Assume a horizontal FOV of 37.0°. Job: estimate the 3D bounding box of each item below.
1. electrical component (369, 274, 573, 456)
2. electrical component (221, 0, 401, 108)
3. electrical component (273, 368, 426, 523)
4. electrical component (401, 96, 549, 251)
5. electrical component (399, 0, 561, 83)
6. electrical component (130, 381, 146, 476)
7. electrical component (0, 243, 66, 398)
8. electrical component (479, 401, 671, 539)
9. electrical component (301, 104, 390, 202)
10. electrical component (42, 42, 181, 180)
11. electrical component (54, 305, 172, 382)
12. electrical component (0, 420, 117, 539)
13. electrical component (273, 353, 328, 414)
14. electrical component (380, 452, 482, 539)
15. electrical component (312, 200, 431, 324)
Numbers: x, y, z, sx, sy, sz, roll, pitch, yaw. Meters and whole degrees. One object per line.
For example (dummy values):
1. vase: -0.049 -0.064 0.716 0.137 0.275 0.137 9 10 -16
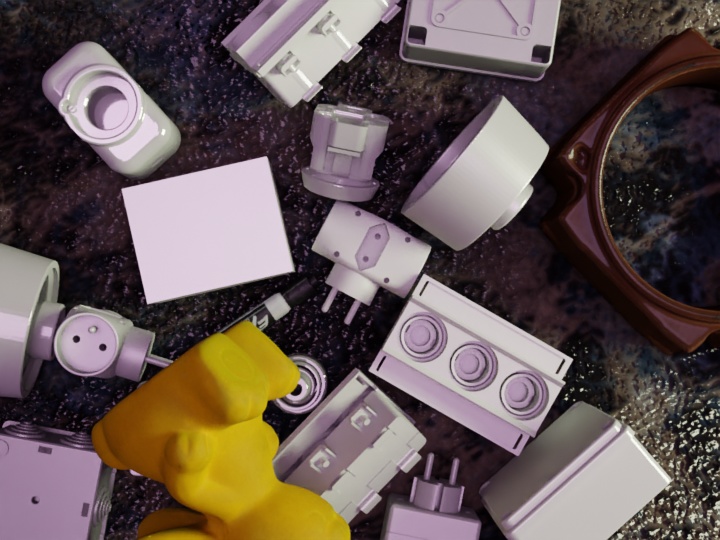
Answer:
1. electrical component: 0.078 0.067 0.774 0.121 0.063 0.078 30 89 0
2. electrical component: -0.031 -0.180 0.774 0.121 0.079 0.063 -45 119 -1
3. electrical component: -0.017 0.140 0.765 0.121 0.063 0.078 -46 130 -1
4. electrical component: 0.087 -0.062 0.758 0.060 0.108 0.108 40 89 -6
5. electrical component: 0.090 -0.201 0.783 0.109 0.056 0.108 9 88 0
6. electrical component: -0.115 0.115 0.775 0.096 0.061 0.061 4 89 -9
7. electrical component: -0.241 0.038 0.751 0.060 0.108 0.108 12 89 -6
8. electrical component: 0.146 0.152 0.752 0.109 0.109 0.056 -41 92 -1
9. electrical component: -0.011 -0.084 0.774 0.058 0.078 0.057 11 108 -1
10. electrical component: -0.179 -0.115 0.776 0.054 0.059 0.095 -42 90 -1
11. electrical component: -0.171 0.056 0.764 0.079 0.077 0.043 18 88 -5
12. electrical component: -0.228 0.161 0.776 0.100 0.048 0.099 11 89 0
13. electrical component: -0.045 0.082 0.773 0.043 0.062 0.043 0 89 0
14. electrical component: 0.054 0.172 0.780 0.066 0.047 0.076 11 89 0
15. electrical component: 0.000 0.000 0.784 0.077 0.043 0.079 28 88 0
